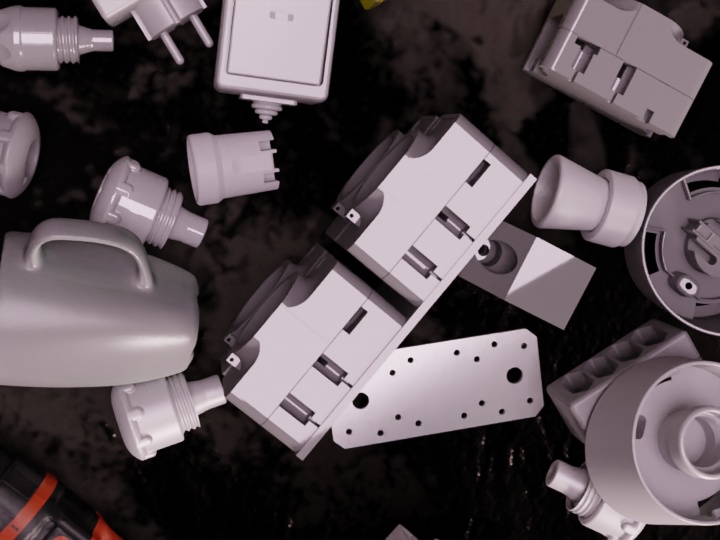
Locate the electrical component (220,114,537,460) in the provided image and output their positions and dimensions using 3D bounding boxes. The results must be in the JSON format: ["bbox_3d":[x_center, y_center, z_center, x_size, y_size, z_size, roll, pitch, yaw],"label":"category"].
[{"bbox_3d":[0.000,0.000,0.591,0.060,0.105,0.186,40,90,-11],"label":"electrical component"}]

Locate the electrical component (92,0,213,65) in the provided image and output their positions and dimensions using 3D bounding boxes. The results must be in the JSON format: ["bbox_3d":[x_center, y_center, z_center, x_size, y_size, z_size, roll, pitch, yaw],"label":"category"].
[{"bbox_3d":[-0.109,-0.150,0.585,0.066,0.047,0.076,-31,101,-4],"label":"electrical component"}]

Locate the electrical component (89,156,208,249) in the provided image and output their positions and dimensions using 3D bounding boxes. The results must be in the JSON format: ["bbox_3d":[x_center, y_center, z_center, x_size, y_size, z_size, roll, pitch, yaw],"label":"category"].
[{"bbox_3d":[-0.117,-0.032,0.602,0.062,0.048,0.048,23,93,-17],"label":"electrical component"}]

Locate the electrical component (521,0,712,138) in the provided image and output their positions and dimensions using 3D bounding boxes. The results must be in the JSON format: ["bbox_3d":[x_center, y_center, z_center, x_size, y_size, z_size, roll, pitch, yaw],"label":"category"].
[{"bbox_3d":[0.151,-0.122,0.626,0.089,0.050,0.055,26,93,-10],"label":"electrical component"}]

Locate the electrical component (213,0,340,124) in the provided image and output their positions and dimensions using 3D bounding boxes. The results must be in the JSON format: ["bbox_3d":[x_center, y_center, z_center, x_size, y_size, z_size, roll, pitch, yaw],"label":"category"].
[{"bbox_3d":[-0.046,-0.129,0.591,0.062,0.061,0.096,6,96,-9],"label":"electrical component"}]

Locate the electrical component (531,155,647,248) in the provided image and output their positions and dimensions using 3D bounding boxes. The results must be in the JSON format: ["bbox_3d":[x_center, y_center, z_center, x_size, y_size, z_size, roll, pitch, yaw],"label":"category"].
[{"bbox_3d":[0.135,-0.040,0.638,0.055,0.045,0.045,14,95,-10],"label":"electrical component"}]

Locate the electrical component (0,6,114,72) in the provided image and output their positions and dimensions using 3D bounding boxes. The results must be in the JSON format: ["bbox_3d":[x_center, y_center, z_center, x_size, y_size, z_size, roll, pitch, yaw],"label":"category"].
[{"bbox_3d":[-0.166,-0.126,0.587,0.061,0.035,0.035,-1,97,-11],"label":"electrical component"}]

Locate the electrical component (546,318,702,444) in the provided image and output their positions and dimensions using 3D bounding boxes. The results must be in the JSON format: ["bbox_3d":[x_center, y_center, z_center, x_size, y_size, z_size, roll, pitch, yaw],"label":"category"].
[{"bbox_3d":[0.173,0.085,0.658,0.083,0.047,0.075,-32,101,-4],"label":"electrical component"}]

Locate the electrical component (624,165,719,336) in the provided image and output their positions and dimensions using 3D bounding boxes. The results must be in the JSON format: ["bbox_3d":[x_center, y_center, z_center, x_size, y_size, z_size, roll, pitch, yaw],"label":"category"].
[{"bbox_3d":[0.211,-0.013,0.642,0.099,0.064,0.099,-1,97,-8],"label":"electrical component"}]

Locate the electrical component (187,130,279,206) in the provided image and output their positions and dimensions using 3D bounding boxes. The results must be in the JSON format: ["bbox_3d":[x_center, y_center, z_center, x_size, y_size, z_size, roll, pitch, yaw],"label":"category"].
[{"bbox_3d":[-0.072,-0.059,0.608,0.046,0.040,0.040,-9,98,-13],"label":"electrical component"}]

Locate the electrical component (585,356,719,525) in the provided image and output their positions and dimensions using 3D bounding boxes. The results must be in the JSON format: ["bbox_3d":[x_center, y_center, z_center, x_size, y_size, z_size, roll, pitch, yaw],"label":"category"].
[{"bbox_3d":[0.184,0.099,0.615,0.099,0.064,0.099,2,83,-13],"label":"electrical component"}]

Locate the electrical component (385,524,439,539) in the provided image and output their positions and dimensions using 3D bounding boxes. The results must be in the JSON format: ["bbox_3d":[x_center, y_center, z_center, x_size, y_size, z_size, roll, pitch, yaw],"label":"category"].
[{"bbox_3d":[0.084,0.240,0.635,0.186,0.105,0.060,43,89,-11],"label":"electrical component"}]

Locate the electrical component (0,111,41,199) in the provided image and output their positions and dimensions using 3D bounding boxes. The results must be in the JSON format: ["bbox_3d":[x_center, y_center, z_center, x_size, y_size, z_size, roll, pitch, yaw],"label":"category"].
[{"bbox_3d":[-0.208,-0.067,0.584,0.062,0.048,0.048,13,95,-3],"label":"electrical component"}]

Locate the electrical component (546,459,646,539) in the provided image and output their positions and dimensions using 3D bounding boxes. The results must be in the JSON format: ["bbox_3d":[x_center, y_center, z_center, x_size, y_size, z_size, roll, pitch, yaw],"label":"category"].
[{"bbox_3d":[0.146,0.137,0.663,0.062,0.048,0.048,25,93,-4],"label":"electrical component"}]

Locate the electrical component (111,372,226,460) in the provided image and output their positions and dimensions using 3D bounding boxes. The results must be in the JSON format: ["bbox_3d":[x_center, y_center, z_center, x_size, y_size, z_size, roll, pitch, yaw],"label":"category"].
[{"bbox_3d":[-0.109,0.078,0.617,0.062,0.048,0.048,-18,100,-13],"label":"electrical component"}]
